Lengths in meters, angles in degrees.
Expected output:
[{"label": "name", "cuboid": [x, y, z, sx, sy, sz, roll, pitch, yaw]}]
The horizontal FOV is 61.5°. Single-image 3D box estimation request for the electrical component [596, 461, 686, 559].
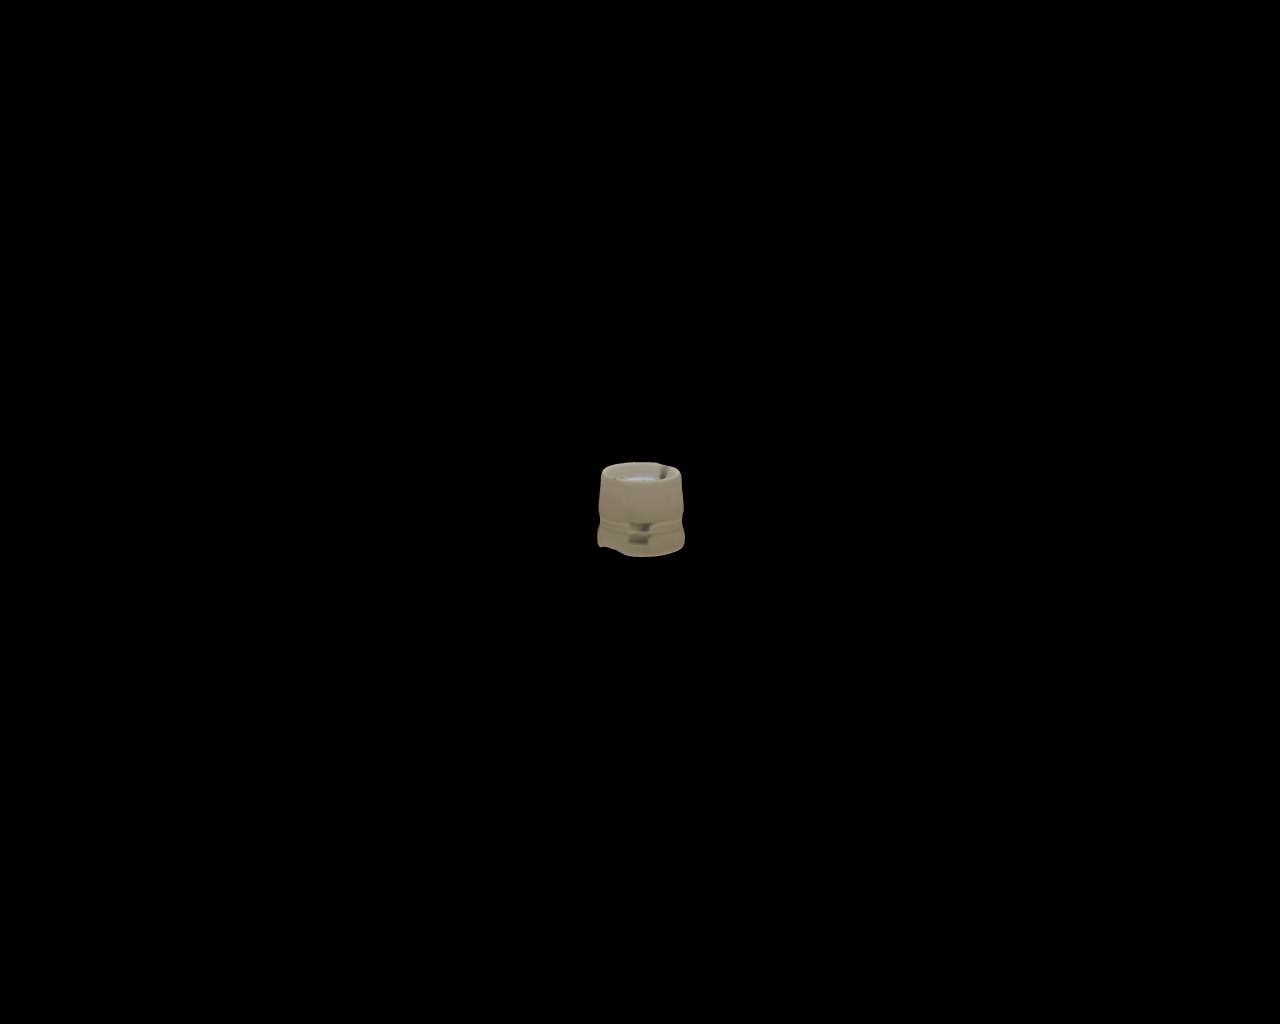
[{"label": "electrical component", "cuboid": [0.001, -0.003, 0.650, 0.055, 0.047, 0.055, 0, 17, 0]}]
